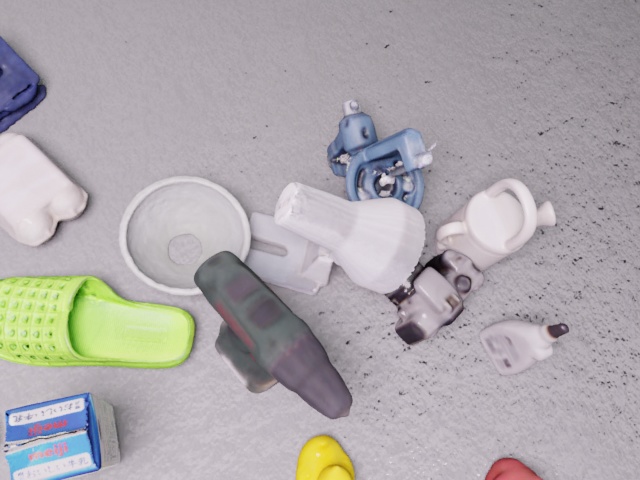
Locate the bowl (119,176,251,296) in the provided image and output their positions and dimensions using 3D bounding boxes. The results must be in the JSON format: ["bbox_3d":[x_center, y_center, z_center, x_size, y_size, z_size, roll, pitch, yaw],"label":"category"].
[{"bbox_3d":[-0.180,0.002,0.774,0.168,0.074,0.167,5,70,-13],"label":"bowl"}]

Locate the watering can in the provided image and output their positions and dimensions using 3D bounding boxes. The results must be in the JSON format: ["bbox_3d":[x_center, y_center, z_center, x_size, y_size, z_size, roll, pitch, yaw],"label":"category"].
[{"bbox_3d":[0.257,-0.026,0.833,0.173,0.194,0.101,-30,80,-22],"label":"watering can"}]

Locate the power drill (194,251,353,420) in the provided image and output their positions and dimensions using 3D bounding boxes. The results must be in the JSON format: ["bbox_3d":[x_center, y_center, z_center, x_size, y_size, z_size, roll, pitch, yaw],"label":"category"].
[{"bbox_3d":[-0.064,0.124,0.687,0.076,0.208,0.229,-39,84,-23],"label":"power drill"}]

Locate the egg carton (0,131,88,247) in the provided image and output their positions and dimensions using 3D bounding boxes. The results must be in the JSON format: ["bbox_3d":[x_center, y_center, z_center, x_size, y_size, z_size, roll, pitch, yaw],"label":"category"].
[{"bbox_3d":[-0.387,-0.067,0.747,0.150,0.069,0.107,42,66,3],"label":"egg carton"}]

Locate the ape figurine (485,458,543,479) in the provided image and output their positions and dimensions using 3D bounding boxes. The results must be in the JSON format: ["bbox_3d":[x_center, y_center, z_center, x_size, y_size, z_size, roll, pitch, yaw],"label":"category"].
[{"bbox_3d":[0.266,0.331,0.762,0.078,0.092,0.076,17,67,-8],"label":"ape figurine"}]

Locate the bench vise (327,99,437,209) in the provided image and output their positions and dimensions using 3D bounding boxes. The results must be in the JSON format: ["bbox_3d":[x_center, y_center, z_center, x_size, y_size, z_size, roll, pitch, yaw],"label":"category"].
[{"bbox_3d":[0.075,-0.113,0.803,0.122,0.219,0.207,-34,82,-23],"label":"bench vise"}]

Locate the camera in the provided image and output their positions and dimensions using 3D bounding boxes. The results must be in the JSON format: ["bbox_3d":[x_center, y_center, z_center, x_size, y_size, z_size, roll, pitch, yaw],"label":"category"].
[{"bbox_3d":[0.146,0.057,0.825,0.137,0.100,0.143,45,66,4],"label":"camera"}]

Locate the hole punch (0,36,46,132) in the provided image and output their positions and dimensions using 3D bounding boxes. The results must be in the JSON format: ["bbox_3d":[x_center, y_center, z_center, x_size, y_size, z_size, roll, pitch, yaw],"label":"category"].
[{"bbox_3d":[-0.445,-0.216,0.774,0.101,0.091,0.109,37,66,1],"label":"hole punch"}]

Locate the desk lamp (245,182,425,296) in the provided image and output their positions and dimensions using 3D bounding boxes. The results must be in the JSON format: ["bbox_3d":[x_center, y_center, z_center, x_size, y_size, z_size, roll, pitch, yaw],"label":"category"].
[{"bbox_3d":[0.007,0.003,0.746,0.203,0.213,0.118,15,67,-9],"label":"desk lamp"}]

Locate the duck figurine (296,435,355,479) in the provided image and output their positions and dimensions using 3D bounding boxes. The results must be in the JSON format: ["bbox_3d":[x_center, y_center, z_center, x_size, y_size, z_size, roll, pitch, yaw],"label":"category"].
[{"bbox_3d":[0.014,0.297,0.711,0.078,0.086,0.104,-7,72,-17],"label":"duck figurine"}]

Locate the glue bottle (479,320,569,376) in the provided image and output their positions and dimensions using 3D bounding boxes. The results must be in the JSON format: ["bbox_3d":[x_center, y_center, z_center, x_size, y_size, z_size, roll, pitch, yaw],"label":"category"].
[{"bbox_3d":[0.287,0.140,0.792,0.037,0.173,0.078,-21,77,-20],"label":"glue bottle"}]
